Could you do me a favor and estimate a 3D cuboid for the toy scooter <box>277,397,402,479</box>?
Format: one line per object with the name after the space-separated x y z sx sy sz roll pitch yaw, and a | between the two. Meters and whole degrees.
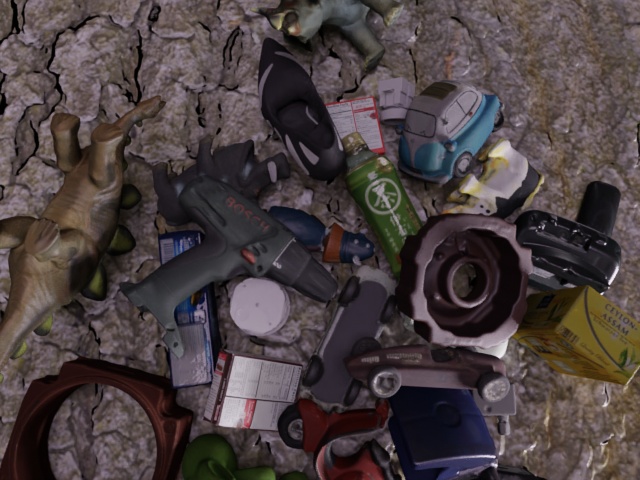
0.043 0.262 0.660 0.135 0.075 0.183 -29 94 8 | toy scooter

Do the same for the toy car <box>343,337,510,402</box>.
0.130 0.151 0.651 0.202 0.089 0.053 8 106 -12 | toy car

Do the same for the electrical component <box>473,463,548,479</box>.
0.215 0.306 0.672 0.119 0.075 0.047 7 80 -3 | electrical component

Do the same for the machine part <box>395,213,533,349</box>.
0.177 0.049 0.666 0.179 0.056 0.179 -2 96 -17 | machine part

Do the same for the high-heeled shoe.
-0.034 -0.188 0.721 0.086 0.145 0.248 -24 83 -5 | high-heeled shoe

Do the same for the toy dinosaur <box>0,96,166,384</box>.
-0.316 0.014 0.655 0.105 0.198 0.471 24 71 13 | toy dinosaur

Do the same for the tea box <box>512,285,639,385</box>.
0.308 0.114 0.657 0.098 0.169 0.068 38 82 4 | tea box

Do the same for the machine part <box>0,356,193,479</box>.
-0.277 0.261 0.675 0.201 0.087 0.201 15 82 2 | machine part

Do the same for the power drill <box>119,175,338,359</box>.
-0.118 0.047 0.656 0.207 0.086 0.232 -43 88 -12 | power drill

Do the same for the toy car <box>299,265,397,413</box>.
0.040 0.132 0.713 0.073 0.056 0.201 26 82 -3 | toy car

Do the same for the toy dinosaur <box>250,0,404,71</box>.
0.071 -0.397 0.778 0.192 0.131 0.405 38 76 6 | toy dinosaur

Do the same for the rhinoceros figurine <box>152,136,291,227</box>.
-0.136 -0.082 0.739 0.190 0.073 0.112 -22 80 -3 | rhinoceros figurine

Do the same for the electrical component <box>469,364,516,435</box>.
0.226 0.211 0.715 0.063 0.021 0.094 0 81 0 | electrical component

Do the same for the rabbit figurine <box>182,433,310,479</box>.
-0.112 0.311 0.647 0.170 0.159 0.121 37 92 21 | rabbit figurine

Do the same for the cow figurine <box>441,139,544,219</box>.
0.229 -0.050 0.740 0.098 0.068 0.167 39 83 0 | cow figurine

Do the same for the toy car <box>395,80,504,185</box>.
0.170 -0.159 0.722 0.161 0.102 0.109 -47 45 -10 | toy car

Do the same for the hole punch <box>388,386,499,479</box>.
0.144 0.229 0.655 0.116 0.092 0.142 -18 41 0 | hole punch

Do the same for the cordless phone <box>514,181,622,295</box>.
0.340 -0.018 0.737 0.147 0.088 0.184 22 69 6 | cordless phone

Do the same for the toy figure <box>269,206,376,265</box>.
-0.001 -0.004 0.735 0.154 0.058 0.064 19 87 -1 | toy figure

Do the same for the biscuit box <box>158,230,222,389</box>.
-0.171 0.090 0.715 0.059 0.063 0.202 -8 80 0 | biscuit box
